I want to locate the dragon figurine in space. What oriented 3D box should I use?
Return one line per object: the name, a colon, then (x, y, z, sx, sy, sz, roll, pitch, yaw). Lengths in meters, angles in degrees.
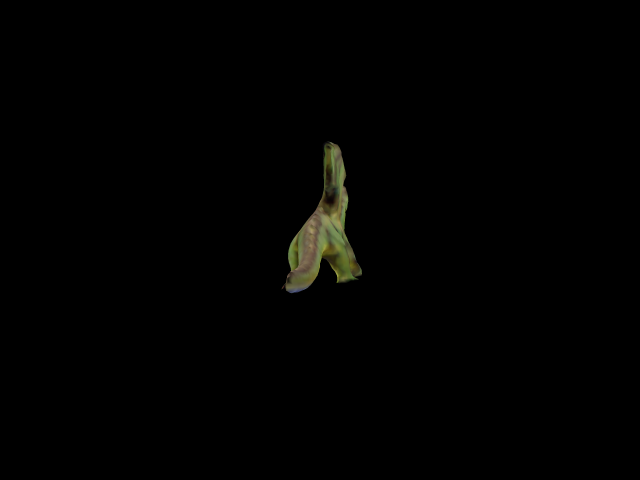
dragon figurine: (0.003, -0.043, 0.850, 0.122, 0.243, 0.409, -1, -3, 8)
